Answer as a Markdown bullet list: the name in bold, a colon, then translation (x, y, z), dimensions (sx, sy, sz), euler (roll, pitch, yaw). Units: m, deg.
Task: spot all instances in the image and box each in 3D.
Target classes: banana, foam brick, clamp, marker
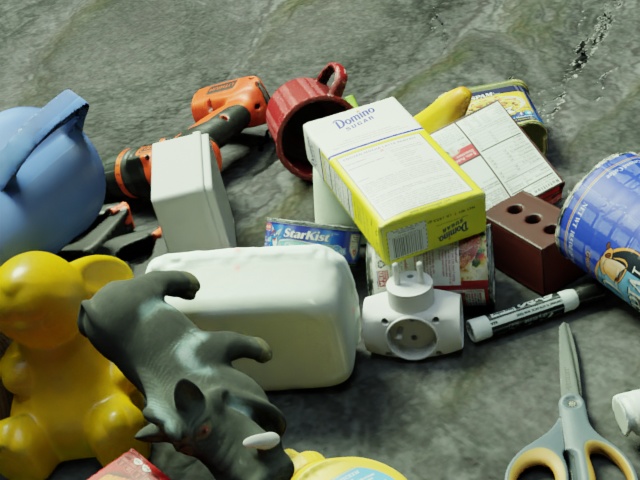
- **banana**: translation (0.082, -0.115, 1.077), dimensions (0.037, 0.069, 0.198), euler (-18, 14, -33)
- **foam brick**: translation (0.183, 0.002, 0.912), dimensions (0.052, 0.051, 0.078), euler (-28, 38, -24)
- **clamp**: translation (-0.197, 0.037, 0.971), dimensions (0.120, 0.039, 0.171), euler (18, 35, 11)
- **marker**: translation (0.177, 0.056, 0.864), dimensions (0.121, 0.020, 0.020), euler (-17, 35, -9)
- **clamp**: translation (-0.268, 0.024, 1.016), dimensions (0.209, 0.036, 0.165), euler (-24, 37, -20)

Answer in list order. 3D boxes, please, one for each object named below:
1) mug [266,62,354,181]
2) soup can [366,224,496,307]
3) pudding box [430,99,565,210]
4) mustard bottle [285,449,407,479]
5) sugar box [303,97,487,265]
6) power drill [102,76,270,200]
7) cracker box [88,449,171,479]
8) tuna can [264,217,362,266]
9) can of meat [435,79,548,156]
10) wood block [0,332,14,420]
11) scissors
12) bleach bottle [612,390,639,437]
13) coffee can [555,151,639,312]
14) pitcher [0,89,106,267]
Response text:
- **mug**: translation (-0.005, -0.130, 1.106), dimensions (0.093, 0.117, 0.081), euler (15, 22, -23)
- **soup can**: translation (0.094, 0.023, 0.892), dimensions (0.102, 0.068, 0.068), euler (-3, 35, 11)
- **pudding box**: translation (0.157, -0.065, 0.986), dimensions (0.090, 0.039, 0.113), euler (-27, 65, -12)
- **mustard bottle**: translation (0.027, 0.191, 0.674), dimensions (0.096, 0.058, 0.192), euler (-33, 40, -18)
- **sugar box**: translation (0.059, -0.055, 0.906), dimensions (0.093, 0.048, 0.176), euler (-18, 36, -12)
- **power drill**: translation (-0.147, -0.104, 1.138), dimensions (0.185, 0.057, 0.187), euler (-5, 30, 35)
- **cracker box**: translation (-0.146, 0.239, 0.639), dimensions (0.213, 0.072, 0.164), euler (-33, 40, -28)
- **tuna can**: translation (-0.006, 0.001, 0.944), dimensions (0.086, 0.034, 0.086), euler (7, 1, 0)
- **can of meat**: translation (0.172, -0.112, 1.078), dimensions (0.102, 0.057, 0.084), euler (-11, 36, 1)
- **wood block**: translation (-0.346, 0.121, 0.850), dimensions (0.206, 0.090, 0.090), euler (-1, 35, 15)
- **scissors**: translation (0.164, 0.130, 0.764), dimensions (0.096, 0.016, 0.202), euler (-11, 34, -2)
- **bleach bottle**: translation (0.326, 0.086, 0.745), dimensions (0.251, 0.068, 0.102), euler (-15, 33, -2)
- **coffee can**: translation (0.267, 0.009, 0.821), dimensions (0.102, 0.103, 0.140), euler (-26, 44, -21)
- **pitcher**: translation (-0.271, -0.026, 0.877), dimensions (0.145, 0.149, 0.242), euler (-6, 20, 10)
